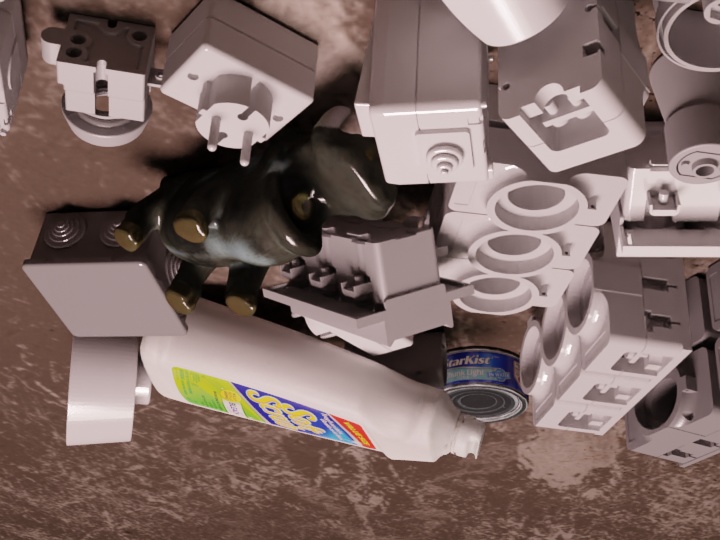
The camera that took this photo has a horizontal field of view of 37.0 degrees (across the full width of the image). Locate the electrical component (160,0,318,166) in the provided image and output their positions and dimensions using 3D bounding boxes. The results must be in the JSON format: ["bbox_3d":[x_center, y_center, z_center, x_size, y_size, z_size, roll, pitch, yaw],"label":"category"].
[{"bbox_3d":[-0.063,-0.088,0.548,0.066,0.076,0.047,23,145,-30],"label":"electrical component"}]

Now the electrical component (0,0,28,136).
[{"bbox_3d":[-0.219,-0.115,0.534,0.096,0.061,0.061,8,150,-8],"label":"electrical component"}]

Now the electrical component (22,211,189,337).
[{"bbox_3d":[-0.168,0.002,0.739,0.100,0.048,0.099,-1,144,13],"label":"electrical component"}]

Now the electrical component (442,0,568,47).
[{"bbox_3d":[0.041,-0.140,0.474,0.079,0.043,0.077,4,142,46],"label":"electrical component"}]

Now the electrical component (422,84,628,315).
[{"bbox_3d":[0.091,-0.035,0.638,0.089,0.061,0.150,6,150,-4],"label":"electrical component"}]

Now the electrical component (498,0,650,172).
[{"bbox_3d":[0.099,-0.097,0.501,0.050,0.089,0.056,-17,144,32],"label":"electrical component"}]

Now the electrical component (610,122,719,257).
[{"bbox_3d":[0.207,-0.045,0.604,0.121,0.078,0.063,0,128,6],"label":"electrical component"}]

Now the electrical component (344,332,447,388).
[{"bbox_3d":[0.032,0.080,0.864,0.077,0.044,0.079,-2,150,10],"label":"electrical component"}]

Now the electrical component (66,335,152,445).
[{"bbox_3d":[-0.193,0.083,0.836,0.060,0.108,0.108,4,151,-13],"label":"electrical component"}]

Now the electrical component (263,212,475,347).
[{"bbox_3d":[0.000,0.000,0.649,0.079,0.063,0.121,-15,-166,-27],"label":"electrical component"}]

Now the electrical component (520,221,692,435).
[{"bbox_3d":[0.162,0.043,0.739,0.062,0.089,0.150,8,150,-7],"label":"electrical component"}]

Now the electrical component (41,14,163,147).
[{"bbox_3d":[-0.134,-0.099,0.570,0.066,0.048,0.055,8,142,-7],"label":"electrical component"}]

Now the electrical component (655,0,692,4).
[{"bbox_3d":[0.127,-0.156,0.434,0.056,0.050,0.089,6,150,-3],"label":"electrical component"}]

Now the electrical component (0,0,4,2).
[{"bbox_3d":[-0.189,-0.150,0.474,0.057,0.058,0.078,-12,147,20],"label":"electrical component"}]

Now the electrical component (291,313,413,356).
[{"bbox_3d":[-0.015,0.027,0.774,0.076,0.047,0.083,-20,143,36],"label":"electrical component"}]

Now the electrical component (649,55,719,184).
[{"bbox_3d":[0.174,-0.077,0.552,0.044,0.065,0.044,3,150,2],"label":"electrical component"}]

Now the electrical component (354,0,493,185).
[{"bbox_3d":[0.032,-0.085,0.522,0.061,0.096,0.061,-2,150,10],"label":"electrical component"}]

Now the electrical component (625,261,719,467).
[{"bbox_3d":[0.253,0.051,0.728,0.060,0.105,0.186,16,148,-21],"label":"electrical component"}]
